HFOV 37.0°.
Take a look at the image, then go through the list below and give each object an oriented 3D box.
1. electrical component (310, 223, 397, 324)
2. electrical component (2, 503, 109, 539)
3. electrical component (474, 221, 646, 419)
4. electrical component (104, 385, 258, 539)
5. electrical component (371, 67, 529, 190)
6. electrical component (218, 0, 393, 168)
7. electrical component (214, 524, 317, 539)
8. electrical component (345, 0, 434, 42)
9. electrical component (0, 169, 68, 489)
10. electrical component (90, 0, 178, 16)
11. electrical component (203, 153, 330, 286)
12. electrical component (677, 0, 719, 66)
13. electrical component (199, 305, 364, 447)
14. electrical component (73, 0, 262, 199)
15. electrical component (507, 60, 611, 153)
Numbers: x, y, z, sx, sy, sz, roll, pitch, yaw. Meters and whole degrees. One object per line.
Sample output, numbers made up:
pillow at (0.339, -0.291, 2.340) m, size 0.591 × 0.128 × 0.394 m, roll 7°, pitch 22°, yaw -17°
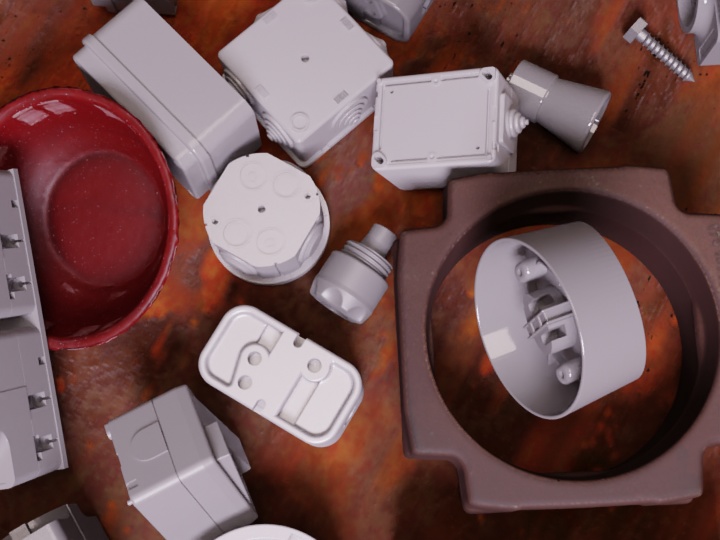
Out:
electrical component at (0.000, 0.000, 0.689) m, size 0.043 × 0.043 × 0.062 m, roll 32°, pitch 80°, yaw 8°
electrical component at (-0.220, 0.204, 0.631) m, size 0.150 × 0.089 × 0.061 m, roll -31°, pitch 79°, yaw -4°
electrical component at (0.105, 0.025, 0.569) m, size 0.064 × 0.099 × 0.099 m, roll -19°, pitch 78°, yaw -8°
electrical component at (-0.100, 0.123, 0.646) m, size 0.061 × 0.096 × 0.061 m, roll -27°, pitch 50°, yaw -4°
electrical component at (0.063, -0.087, 0.684) m, size 0.096 × 0.061 × 0.061 m, roll -1°, pitch 78°, yaw 24°
electrical component at (-0.035, -0.132, 0.714) m, size 0.100 × 0.048 × 0.099 m, roll -41°, pitch 80°, yaw -6°
electrical component at (-0.054, 0.205, 0.640) m, size 0.108 × 0.060 × 0.108 m, roll 0°, pitch 79°, yaw 2°
electrical component at (0.007, -0.206, 0.725) m, size 0.095 × 0.053 × 0.059 m, roll 31°, pitch 81°, yaw 8°
electrical component at (-0.253, 0.039, 0.648) m, size 0.105 × 0.060 × 0.186 m, roll -10°, pitch 90°, yaw 18°
electrical component at (-0.153, -0.223, 0.705) m, size 0.057 × 0.113 × 0.078 m, roll 5°, pitch 79°, yaw 0°
electrical component at (-0.060, -0.033, 0.694) m, size 0.080 × 0.051 × 0.080 m, roll 0°, pitch 79°, yaw 2°
electrical component at (0.245, -0.239, 0.698) m, size 0.060 × 0.105 × 0.186 m, roll -3°, pitch 78°, yaw 1°
electrical component at (-0.047, 0.067, 0.669) m, size 0.095 × 0.059 × 0.053 m, roll 30°, pitch 81°, yaw 7°
electrical component at (-0.124, -0.109, 0.698) m, size 0.057 × 0.078 × 0.113 m, roll -43°, pitch 80°, yaw -10°
electrical component at (0.126, -0.111, 0.709) m, size 0.065 × 0.044 × 0.044 m, roll 28°, pitch 81°, yaw 12°
